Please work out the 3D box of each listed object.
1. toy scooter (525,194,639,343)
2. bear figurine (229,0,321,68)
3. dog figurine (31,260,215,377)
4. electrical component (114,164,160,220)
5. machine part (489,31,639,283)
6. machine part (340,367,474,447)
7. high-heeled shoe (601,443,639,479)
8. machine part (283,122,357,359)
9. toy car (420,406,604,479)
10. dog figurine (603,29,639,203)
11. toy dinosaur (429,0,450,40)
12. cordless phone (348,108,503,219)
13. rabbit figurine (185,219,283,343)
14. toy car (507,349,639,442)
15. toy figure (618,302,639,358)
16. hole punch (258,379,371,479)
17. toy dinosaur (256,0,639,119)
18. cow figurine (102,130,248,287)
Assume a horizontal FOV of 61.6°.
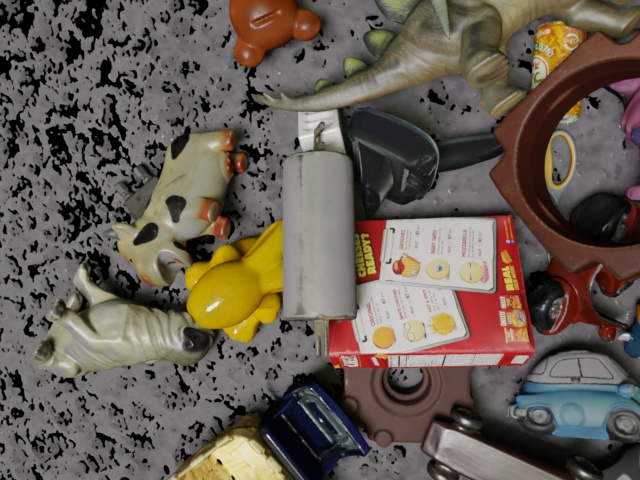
[{"bbox_3d":[0.323,0.046,0.621,0.135,0.075,0.184,37,86,-21],"label":"toy scooter"},{"bbox_3d":[-0.083,-0.310,0.623,0.120,0.132,0.195,-27,111,10],"label":"bear figurine"},{"bbox_3d":[-0.249,0.138,0.693,0.190,0.121,0.172,27,133,-14],"label":"dog figurine"},{"bbox_3d":[-0.220,-0.049,0.699,0.063,0.021,0.094,-39,92,9],"label":"electrical component"},{"bbox_3d":[0.287,-0.078,0.515,0.201,0.087,0.201,-47,60,32],"label":"machine part"},{"bbox_3d":[0.107,0.170,0.670,0.179,0.056,0.179,0,95,5],"label":"machine part"},{"bbox_3d":[0.314,0.281,0.668,0.249,0.086,0.145,-43,58,-8],"label":"high-heeled shoe"},{"bbox_3d":[-0.001,-0.002,0.556,0.079,0.079,0.243,-3,80,7],"label":"machine part"},{"bbox_3d":[0.218,0.263,0.617,0.202,0.053,0.089,21,99,12],"label":"toy car"},{"bbox_3d":[0.389,-0.145,0.556,0.192,0.108,0.219,0,91,45],"label":"dog figurine"},{"bbox_3d":[0.027,-0.378,0.557,0.404,0.192,0.131,51,141,-5],"label":"toy dinosaur"},{"bbox_3d":[0.126,-0.098,0.595,0.184,0.146,0.089,-13,73,1],"label":"cordless phone"},{"bbox_3d":[-0.084,0.056,0.620,0.162,0.173,0.122,-28,89,13],"label":"rabbit figurine"},{"bbox_3d":[0.307,0.181,0.634,0.162,0.109,0.103,0,74,18],"label":"toy car"},{"bbox_3d":[0.400,0.070,0.624,0.064,0.058,0.154,17,97,1],"label":"toy figure"},{"bbox_3d":[-0.005,0.230,0.659,0.092,0.116,0.142,-43,89,-1],"label":"hole punch"},{"bbox_3d":[0.155,-0.229,0.571,0.471,0.105,0.199,-28,61,4],"label":"toy dinosaur"},{"bbox_3d":[-0.170,-0.039,0.636,0.127,0.085,0.195,5,67,16],"label":"cow figurine"}]
